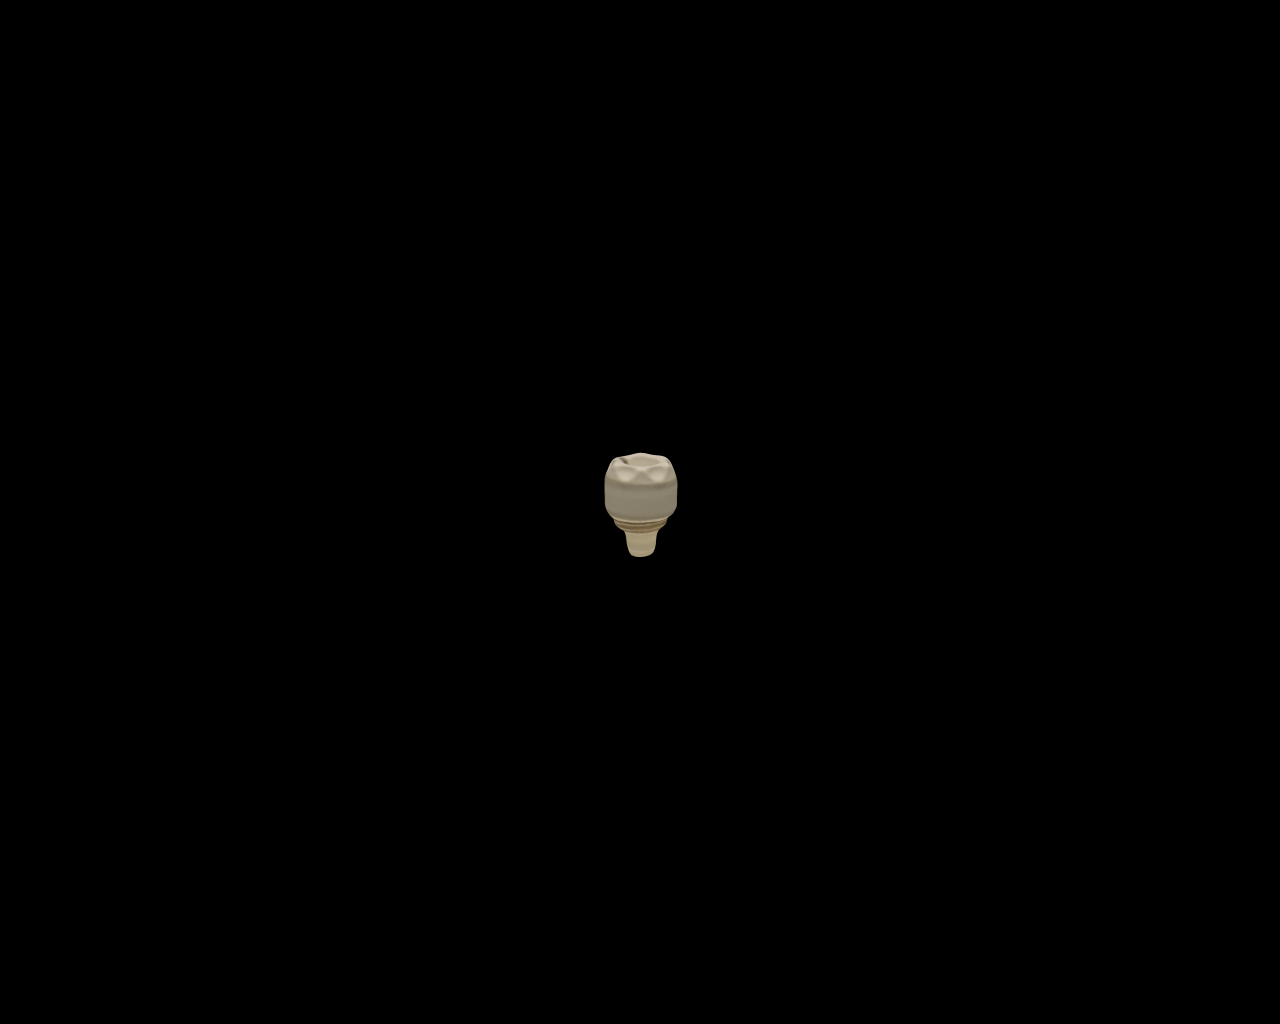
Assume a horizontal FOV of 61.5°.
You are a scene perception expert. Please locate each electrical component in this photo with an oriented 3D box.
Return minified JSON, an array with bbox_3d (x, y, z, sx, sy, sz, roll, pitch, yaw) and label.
[{"bbox_3d":[0.001,-0.003,0.650,0.043,0.062,0.043,0,18,0],"label":"electrical component"}]
